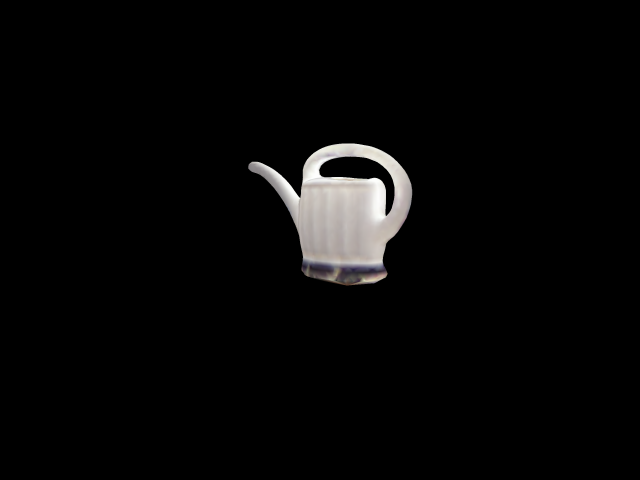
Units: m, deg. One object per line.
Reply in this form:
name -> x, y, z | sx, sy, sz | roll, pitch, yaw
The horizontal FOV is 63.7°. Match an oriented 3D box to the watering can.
watering can -> 0.003, -0.043, 0.850 | 0.347, 0.224, 0.104 | 4, 5, 43
